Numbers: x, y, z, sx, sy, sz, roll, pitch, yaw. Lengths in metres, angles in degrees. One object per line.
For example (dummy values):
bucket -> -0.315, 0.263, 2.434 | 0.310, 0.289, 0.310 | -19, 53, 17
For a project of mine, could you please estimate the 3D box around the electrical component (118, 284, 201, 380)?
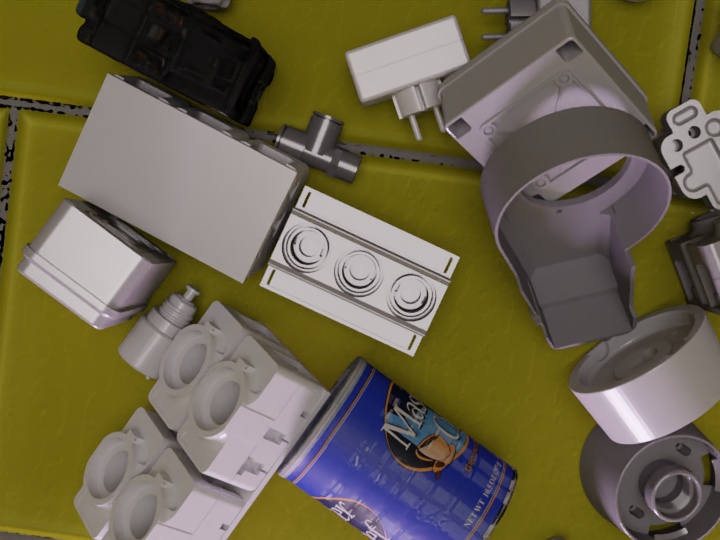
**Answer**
electrical component -> -0.146, 0.045, 0.802 | 0.040, 0.040, 0.078 | 36, 93, -1

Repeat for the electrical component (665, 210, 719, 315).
electrical component -> 0.321, -0.032, 0.753 | 0.186, 0.105, 0.060 | -21, 93, 2

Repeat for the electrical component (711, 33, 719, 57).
electrical component -> 0.299, -0.170, 0.771 | 0.096, 0.061, 0.061 | 35, 94, 7

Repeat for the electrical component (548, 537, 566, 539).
electrical component -> 0.140, 0.254, 0.805 | 0.079, 0.043, 0.077 | -32, 92, 4

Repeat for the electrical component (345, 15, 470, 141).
electrical component -> 0.040, -0.133, 0.783 | 0.083, 0.047, 0.075 | -19, 93, 2

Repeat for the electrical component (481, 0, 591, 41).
electrical component -> 0.126, -0.179, 0.778 | 0.076, 0.047, 0.083 | -1, 93, 1

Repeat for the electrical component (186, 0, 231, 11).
electrical component -> -0.109, -0.223, 0.788 | 0.035, 0.035, 0.061 | 5, 91, 1

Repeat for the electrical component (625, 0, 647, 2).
electrical component -> 0.202, -0.217, 0.767 | 0.043, 0.062, 0.043 | 0, 93, 1

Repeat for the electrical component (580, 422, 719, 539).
electrical component -> 0.221, 0.155, 0.799 | 0.099, 0.064, 0.099 | -2, 102, -9

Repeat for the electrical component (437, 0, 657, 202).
electrical component -> 0.128, -0.111, 0.741 | 0.109, 0.056, 0.109 | -34, 126, 27

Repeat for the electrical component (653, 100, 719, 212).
electrical component -> 0.242, -0.082, 0.776 | 0.058, 0.057, 0.078 | -29, 92, 3

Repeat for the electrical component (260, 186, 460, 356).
electrical component -> 0.000, 0.000, 0.784 | 0.121, 0.063, 0.078 | 25, 94, 0

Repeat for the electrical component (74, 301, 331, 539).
electrical component -> -0.120, 0.126, 0.766 | 0.060, 0.105, 0.186 | 32, 95, -41

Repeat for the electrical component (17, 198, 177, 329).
electrical component -> -0.185, -0.004, 0.764 | 0.078, 0.113, 0.057 | 37, 91, -1

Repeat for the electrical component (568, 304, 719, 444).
electrical component -> 0.211, 0.080, 0.764 | 0.108, 0.108, 0.060 | -33, 98, 3

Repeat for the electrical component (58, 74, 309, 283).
electrical component -> -0.124, -0.068, 0.777 | 0.150, 0.061, 0.089 | 28, 101, 3
